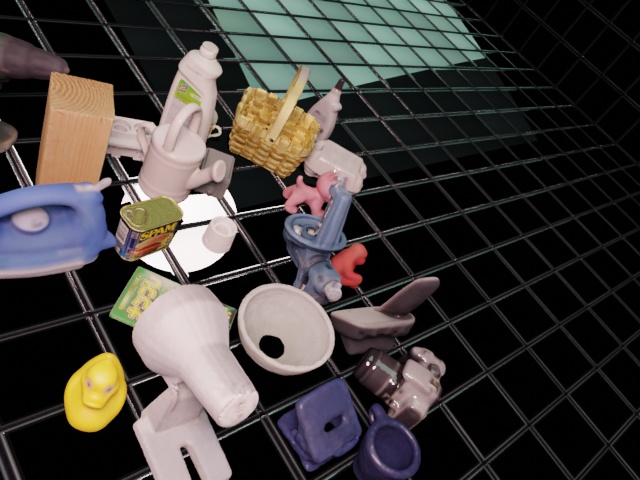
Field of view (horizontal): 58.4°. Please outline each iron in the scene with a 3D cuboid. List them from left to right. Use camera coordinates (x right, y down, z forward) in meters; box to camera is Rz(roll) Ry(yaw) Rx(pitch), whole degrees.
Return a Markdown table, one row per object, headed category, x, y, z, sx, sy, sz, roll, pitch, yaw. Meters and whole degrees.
| category | x | y | z | sx | sy | sz | roll | pitch | yaw |
| --- | --- | --- | --- | --- | --- | --- | --- | --- | --- |
| iron | -0.426 | -0.028 | 0.828 | 0.259 | 0.141 | 0.118 | -14 | 59 | -42 |

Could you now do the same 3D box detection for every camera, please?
| category | x | y | z | sx | sy | sz | roll | pitch | yaw |
| --- | --- | --- | --- | --- | --- | --- | --- | --- | --- |
| camera | 0.138 | 0.232 | 0.985 | 0.137 | 0.100 | 0.143 | 36 | 40 | 2 |

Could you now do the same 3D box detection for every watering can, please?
| category | x | y | z | sx | sy | sz | roll | pitch | yaw |
| --- | --- | --- | --- | --- | --- | --- | --- | --- | --- |
| watering can | -0.251 | -0.162 | 1.038 | 0.173 | 0.194 | 0.101 | 21 | 41 | -15 |

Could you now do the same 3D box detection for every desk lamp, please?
| category | x | y | z | sx | sy | sz | roll | pitch | yaw |
| --- | --- | --- | --- | --- | --- | --- | --- | --- | --- |
| desk lamp | -0.160 | 0.193 | 0.734 | 0.118 | 0.213 | 0.203 | -11 | 57 | -40 |

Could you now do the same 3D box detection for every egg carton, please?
| category | x | y | z | sx | sy | sz | roll | pitch | yaw |
| --- | --- | --- | --- | --- | --- | --- | --- | --- | --- |
| egg carton | 0.036 | -0.168 | 1.336 | 0.150 | 0.069 | 0.107 | 29 | 40 | -7 |

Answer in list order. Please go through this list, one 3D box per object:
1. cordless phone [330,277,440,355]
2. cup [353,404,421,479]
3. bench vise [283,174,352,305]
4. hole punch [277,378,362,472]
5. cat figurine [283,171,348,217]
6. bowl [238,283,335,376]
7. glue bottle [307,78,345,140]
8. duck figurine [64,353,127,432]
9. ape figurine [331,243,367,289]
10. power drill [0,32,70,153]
| category | x | y | z | sx | sy | sz | roll | pitch | yaw |
| --- | --- | --- | --- | --- | --- | --- | --- | --- | --- |
| cordless phone | 0.117 | 0.118 | 1.018 | 0.148 | 0.185 | 0.094 | -4 | 53 | -36 |
| cup | 0.086 | 0.319 | 0.869 | 0.092 | 0.095 | 0.117 | 3 | 49 | -32 |
| bench vise | 0.019 | 0.002 | 1.039 | 0.122 | 0.219 | 0.207 | -12 | 58 | -41 |
| hole punch | 0.010 | 0.276 | 0.862 | 0.109 | 0.091 | 0.101 | -18 | 62 | -43 |
| cat figurine | -0.001 | -0.109 | 1.215 | 0.128 | 0.117 | 0.067 | 8 | 46 | -28 |
| bowl | -0.064 | 0.158 | 0.941 | 0.168 | 0.074 | 0.167 | 19 | 42 | -18 |
| glue bottle | 0.018 | -0.320 | 1.393 | 0.078 | 0.173 | 0.037 | 43 | 41 | 11 |
| duck figurine | -0.288 | 0.187 | 0.752 | 0.078 | 0.086 | 0.104 | 20 | 42 | -16 |
| ape figurine | 0.061 | 0.044 | 1.126 | 0.076 | 0.092 | 0.078 | 22 | 41 | -14 |
| power drill | -0.532 | -0.247 | 0.921 | 0.230 | 0.208 | 0.075 | 20 | 42 | -16 |
